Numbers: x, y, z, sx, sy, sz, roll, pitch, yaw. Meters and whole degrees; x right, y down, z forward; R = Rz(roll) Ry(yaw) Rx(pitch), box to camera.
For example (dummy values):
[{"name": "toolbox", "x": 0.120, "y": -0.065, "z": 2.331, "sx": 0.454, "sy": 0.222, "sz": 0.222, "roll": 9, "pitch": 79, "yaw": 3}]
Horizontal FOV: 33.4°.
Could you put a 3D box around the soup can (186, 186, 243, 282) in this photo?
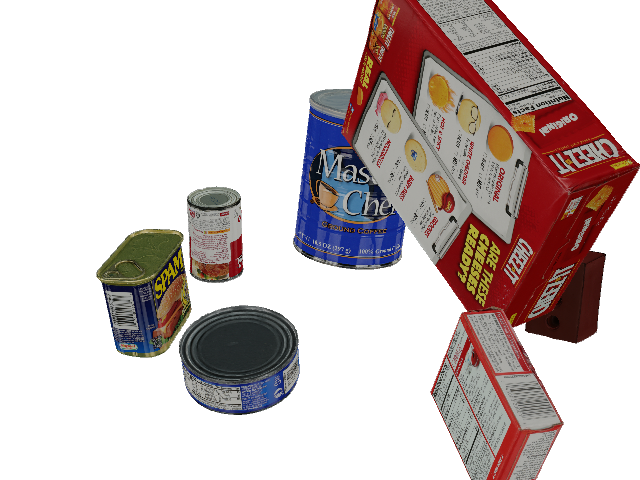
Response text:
[{"name": "soup can", "x": -0.131, "y": -0.008, "z": 1.326, "sx": 0.068, "sy": 0.102, "sz": 0.068, "roll": 0, "pitch": 26, "yaw": 0}]

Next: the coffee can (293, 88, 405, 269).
[{"name": "coffee can", "x": 0.033, "y": -0.057, "z": 0.969, "sx": 0.103, "sy": 0.140, "sz": 0.103, "roll": 6, "pitch": 20, "yaw": -2}]

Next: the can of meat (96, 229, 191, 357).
[{"name": "can of meat", "x": -0.161, "y": 0.049, "z": 1.001, "sx": 0.057, "sy": 0.084, "sz": 0.102, "roll": 2, "pitch": 27, "yaw": 15}]

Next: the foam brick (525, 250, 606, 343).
[{"name": "foam brick", "x": 0.225, "y": 0.048, "z": 0.980, "sx": 0.053, "sy": 0.078, "sz": 0.051, "roll": 12, "pitch": 17, "yaw": 33}]

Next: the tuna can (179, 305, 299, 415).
[{"name": "tuna can", "x": -0.058, "y": 0.086, "z": 0.771, "sx": 0.086, "sy": 0.034, "sz": 0.086, "roll": -2, "pitch": 34, "yaw": 1}]

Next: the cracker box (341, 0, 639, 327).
[{"name": "cracker box", "x": 0.107, "y": -0.066, "z": 0.751, "sx": 0.072, "sy": 0.214, "sz": 0.164, "roll": -20, "pitch": -31, "yaw": -25}]

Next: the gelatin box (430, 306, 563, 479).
[{"name": "gelatin box", "x": 0.098, "y": 0.094, "z": 0.608, "sx": 0.030, "sy": 0.073, "sz": 0.089, "roll": -4, "pitch": 43, "yaw": -18}]
